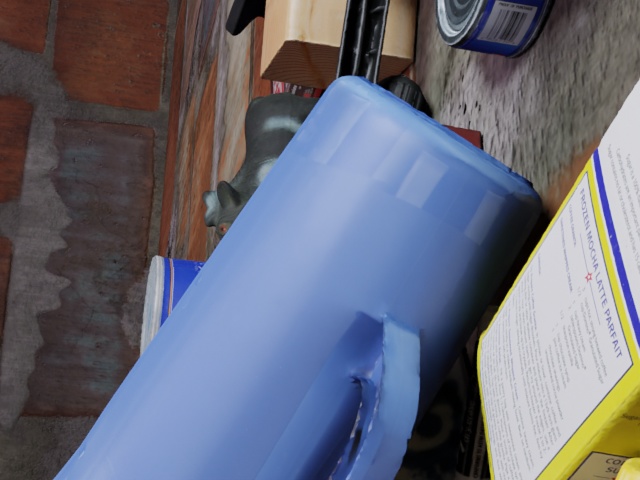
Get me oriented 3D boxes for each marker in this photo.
[{"bbox_3d":[0.075,0.091,0.499,0.020,0.020,0.121,-138,55,-75],"label":"marker"}]

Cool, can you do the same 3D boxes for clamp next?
[{"bbox_3d":[0.036,-0.186,0.638,0.210,0.036,0.165,-88,11,-52],"label":"clamp"}]

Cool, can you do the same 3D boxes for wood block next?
[{"bbox_3d":[0.017,-0.217,0.747,0.091,0.090,0.206,150,126,-73],"label":"wood block"}]

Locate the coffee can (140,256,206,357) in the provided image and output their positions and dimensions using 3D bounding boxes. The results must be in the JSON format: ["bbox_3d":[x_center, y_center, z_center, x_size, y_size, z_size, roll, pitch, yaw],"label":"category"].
[{"bbox_3d":[-0.073,0.071,0.885,0.103,0.140,0.103,-174,90,-78],"label":"coffee can"}]

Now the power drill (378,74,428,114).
[{"bbox_3d":[-0.004,0.001,0.676,0.188,0.057,0.184,-37,30,58],"label":"power drill"}]

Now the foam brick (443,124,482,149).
[{"bbox_3d":[0.042,-0.030,0.567,0.053,0.078,0.051,121,155,-62],"label":"foam brick"}]

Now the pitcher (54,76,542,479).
[{"bbox_3d":[-0.005,0.057,0.470,0.243,0.149,0.144,-58,-22,8],"label":"pitcher"}]

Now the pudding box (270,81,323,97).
[{"bbox_3d":[-0.023,-0.168,1.009,0.090,0.039,0.113,118,155,-59],"label":"pudding box"}]

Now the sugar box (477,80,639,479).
[{"bbox_3d":[0.104,0.022,0.344,0.176,0.048,0.093,115,161,-47],"label":"sugar box"}]

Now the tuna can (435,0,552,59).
[{"bbox_3d":[0.086,-0.135,0.525,0.086,0.033,0.086,-174,90,-77],"label":"tuna can"}]

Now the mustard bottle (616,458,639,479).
[{"bbox_3d":[0.084,0.160,0.333,0.096,0.058,0.192,-127,44,-74],"label":"mustard bottle"}]
